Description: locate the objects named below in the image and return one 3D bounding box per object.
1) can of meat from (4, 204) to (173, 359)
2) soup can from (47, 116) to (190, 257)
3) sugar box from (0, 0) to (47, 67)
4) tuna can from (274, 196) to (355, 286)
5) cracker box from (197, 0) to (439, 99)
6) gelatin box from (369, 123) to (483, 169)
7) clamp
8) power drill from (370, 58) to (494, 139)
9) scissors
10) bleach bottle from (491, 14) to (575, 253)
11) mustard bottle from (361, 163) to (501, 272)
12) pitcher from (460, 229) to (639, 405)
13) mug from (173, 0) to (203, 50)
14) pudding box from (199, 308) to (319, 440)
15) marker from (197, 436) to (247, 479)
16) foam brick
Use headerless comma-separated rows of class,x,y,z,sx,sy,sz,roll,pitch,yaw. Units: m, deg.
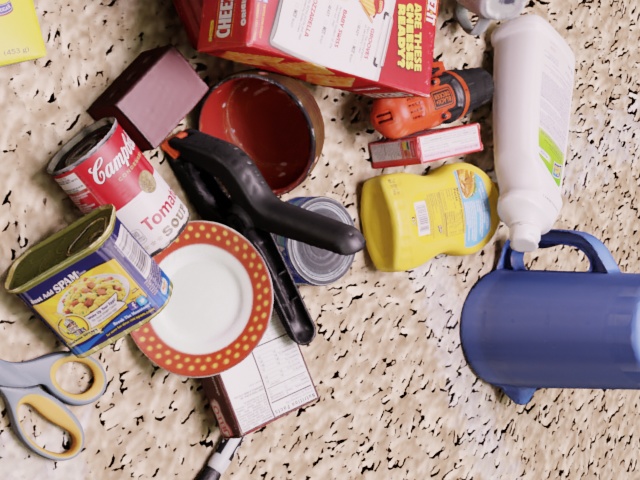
can of meat,-0.177,0.034,0.832,0.084,0.102,0.057,53,16,-28
soup can,-0.161,-0.039,0.861,0.068,0.069,0.102,-50,119,-26
sugar box,-0.272,-0.212,0.789,0.093,0.048,0.176,-20,103,-36
tuna can,-0.007,0.001,1.001,0.085,0.034,0.086,0,90,-38
cracker box,0.007,-0.215,0.880,0.213,0.072,0.164,7,89,-45
gelatin box,0.106,-0.094,1.062,0.089,0.073,0.030,-16,99,-36
clamp,-0.057,-0.011,0.906,0.210,0.165,0.036,41,53,20
power drill,0.095,-0.202,1.047,0.184,0.057,0.187,-25,97,-48
scissors,-0.242,0.088,0.832,0.096,0.016,0.201,-48,117,-29
bleach bottle,0.216,-0.106,1.110,0.102,0.068,0.250,35,53,-37
mustard bottle,0.131,-0.029,1.091,0.191,0.058,0.096,-12,93,-37
pitcher,0.265,0.080,1.080,0.149,0.243,0.144,49,64,-20
mug,-0.082,-0.217,0.917,0.117,0.093,0.081,-68,141,-62
pudding box,-0.061,0.107,0.943,0.089,0.039,0.113,-20,89,-37
marker,-0.078,0.179,0.956,0.020,0.020,0.121,46,64,-29
foam brick,-0.141,-0.117,0.885,0.051,0.053,0.078,50,62,-26
